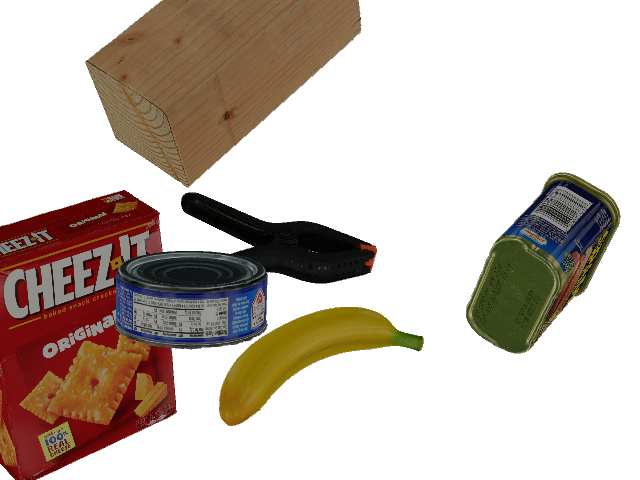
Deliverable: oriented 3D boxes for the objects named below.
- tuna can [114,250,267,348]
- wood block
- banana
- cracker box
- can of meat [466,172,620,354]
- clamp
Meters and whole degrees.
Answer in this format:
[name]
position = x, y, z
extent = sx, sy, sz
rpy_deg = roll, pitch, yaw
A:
[tuna can]
position = -0.072, 0.031, 0.600
extent = 0.086, 0.034, 0.086
rpy_deg = 2, 13, -1
[wood block]
position = -0.069, -0.153, 0.842
extent = 0.090, 0.205, 0.091
rpy_deg = 34, -25, 27
[banana]
position = -0.011, 0.086, 0.810
extent = 0.197, 0.037, 0.070
rpy_deg = -18, 27, -38
[cracker box]
position = -0.214, 0.083, 0.929
extent = 0.163, 0.214, 0.072
rpy_deg = -21, 32, -35
[can of meat]
position = 0.149, 0.018, 0.725
extent = 0.057, 0.102, 0.083
rpy_deg = 34, 49, 19
[clamp]
position = -0.044, 0.012, 1.093
extent = 0.210, 0.036, 0.164
rpy_deg = 11, 29, -8
